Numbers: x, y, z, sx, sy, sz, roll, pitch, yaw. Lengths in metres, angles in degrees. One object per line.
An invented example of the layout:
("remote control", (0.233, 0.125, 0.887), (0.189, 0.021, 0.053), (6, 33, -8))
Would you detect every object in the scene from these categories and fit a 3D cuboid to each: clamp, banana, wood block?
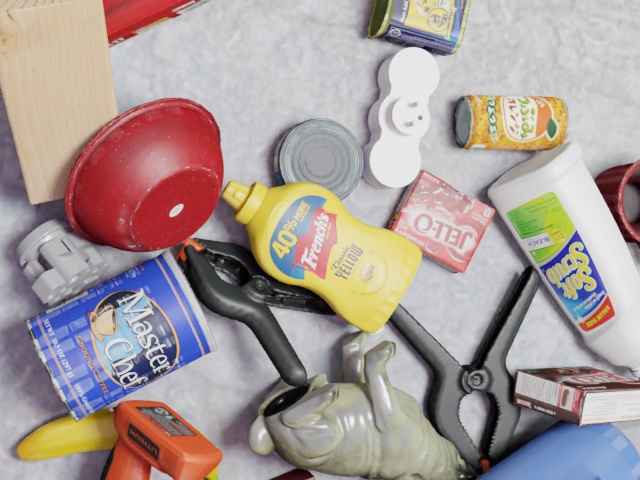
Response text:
("clamp", (-0.054, 0.050, 1.009), (0.171, 0.039, 0.120), (43, 37, 2))
("banana", (-0.176, 0.190, 0.991), (0.197, 0.037, 0.069), (15, 86, -12))
("clamp", (0.159, 0.130, 1.064), (0.164, 0.036, 0.210), (-15, 95, -5))
("wood block", (-0.222, -0.138, 0.894), (0.090, 0.206, 0.090), (-12, 50, -12))

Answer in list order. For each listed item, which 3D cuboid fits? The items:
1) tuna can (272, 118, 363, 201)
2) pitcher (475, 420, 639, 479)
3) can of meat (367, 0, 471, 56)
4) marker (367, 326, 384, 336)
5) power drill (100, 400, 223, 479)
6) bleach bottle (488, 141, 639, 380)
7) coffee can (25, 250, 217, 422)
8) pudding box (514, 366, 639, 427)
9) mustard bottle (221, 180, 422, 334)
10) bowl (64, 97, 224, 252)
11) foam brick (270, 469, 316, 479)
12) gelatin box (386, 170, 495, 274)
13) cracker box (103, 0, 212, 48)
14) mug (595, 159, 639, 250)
("tuna can", (-0.002, -0.075, 1.034), (0.086, 0.034, 0.086), (0, 90, -12))
("pitcher", (0.206, 0.256, 0.980), (0.242, 0.149, 0.145), (-26, 136, -42))
("can of meat", (0.101, -0.238, 1.046), (0.083, 0.057, 0.102), (13, 87, -14))
("marker", (0.035, 0.035, 1.049), (0.020, 0.020, 0.121), (-20, 94, -12))
("power drill", (-0.154, 0.247, 0.917), (0.057, 0.185, 0.188), (12, 106, -54))
("bleach bottle", (0.272, 0.031, 1.061), (0.068, 0.103, 0.251), (-40, 100, -41))
("coffee can", (-0.177, 0.085, 0.958), (0.140, 0.103, 0.103), (-27, 95, -11))
("pudding box", (0.259, 0.151, 1.044), (0.113, 0.090, 0.039), (0, 96, -36))
("mustard bottle", (-0.006, 0.001, 0.994), (0.191, 0.058, 0.096), (32, 88, -11))
("bowl", (-0.141, -0.043, 0.939), (0.162, 0.162, 0.055), (-38, 59, -10))
("foam brick", (-0.037, 0.257, 1.015), (0.078, 0.051, 0.053), (-18, 93, -12))
("gelatin box", (0.120, -0.017, 1.062), (0.089, 0.030, 0.073), (29, 84, -11))
("cracker box", (-0.196, -0.290, 0.949), (0.164, 0.072, 0.214), (-22, 96, 9))
("mug", (0.330, -0.027, 1.083), (0.093, 0.081, 0.117), (-25, 95, -12))
